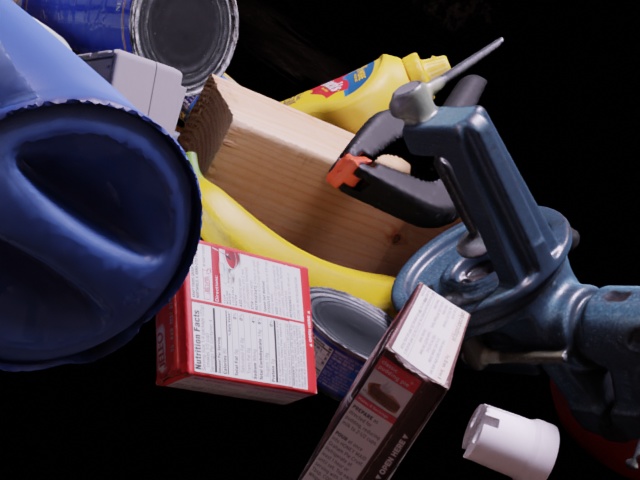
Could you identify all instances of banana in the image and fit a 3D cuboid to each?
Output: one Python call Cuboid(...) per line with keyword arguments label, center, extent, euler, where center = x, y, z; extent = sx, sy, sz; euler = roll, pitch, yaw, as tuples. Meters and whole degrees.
Cuboid(label="banana", center=(-0.013, 0.014, 0.702), extent=(0.197, 0.037, 0.069), euler=(33, 55, -20))

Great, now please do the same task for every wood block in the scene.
Cuboid(label="wood block", center=(-0.002, -0.033, 0.792), extent=(0.205, 0.091, 0.090), euler=(20, 21, -26))

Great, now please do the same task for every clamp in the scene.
Cuboid(label="clamp", center=(0.086, -0.061, 0.770), extent=(0.209, 0.036, 0.164), euler=(1, 55, -39))

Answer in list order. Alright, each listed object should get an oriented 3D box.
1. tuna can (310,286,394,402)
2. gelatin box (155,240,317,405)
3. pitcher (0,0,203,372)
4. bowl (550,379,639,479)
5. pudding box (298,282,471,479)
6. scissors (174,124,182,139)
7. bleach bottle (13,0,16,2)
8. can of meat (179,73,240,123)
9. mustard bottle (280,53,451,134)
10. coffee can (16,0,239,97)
Cuboid(label="tuna can", center=(0.018, 0.065, 0.647), extent=(0.086, 0.034, 0.086), euler=(26, 18, -9))
Cuboid(label="gelatin box", center=(-0.044, 0.044, 0.557), extent=(0.089, 0.030, 0.073), euler=(15, 60, -41))
Cuboid(label="pitcher", center=(-0.168, -0.060, 0.538), extent=(0.144, 0.149, 0.243), euler=(15, 19, -39))
Cuboid(label="bowl", center=(0.222, 0.125, 0.757), extent=(0.162, 0.055, 0.162), euler=(26, 18, -9))
Cuboid(label="pudding box", center=(0.034, 0.079, 0.541), extent=(0.039, 0.090, 0.113), euler=(31, 18, 3))
Cuboid(label="scissors", center=(-0.179, -0.099, 0.828), extent=(0.201, 0.016, 0.096), euler=(17, 19, -32))
Cuboid(label="bleach bottle", center=(-0.213, -0.218, 1.032), extent=(0.250, 0.068, 0.102), euler=(25, 17, -5))
Cuboid(label="can of meat", center=(-0.102, -0.128, 0.935), extent=(0.084, 0.057, 0.102), euler=(41, 7, 28))
Cuboid(label="mustard bottle", center=(0.016, -0.104, 0.869), extent=(0.096, 0.192, 0.058), euler=(-81, 148, -72))
Cuboid(label="coffee can", center=(-0.146, -0.165, 0.803), extent=(0.141, 0.103, 0.102), euler=(14, 5, 40))
